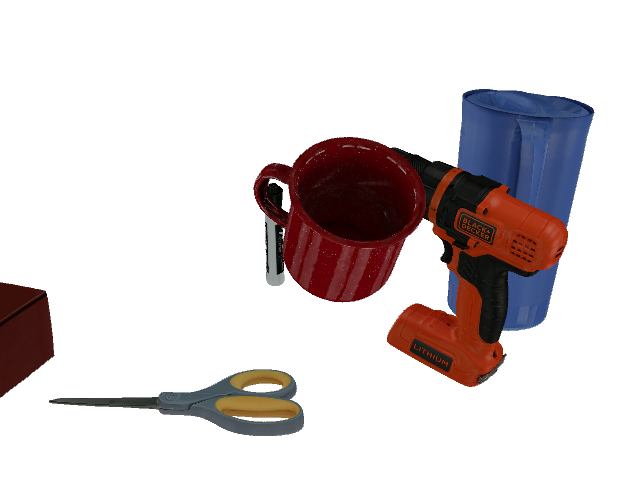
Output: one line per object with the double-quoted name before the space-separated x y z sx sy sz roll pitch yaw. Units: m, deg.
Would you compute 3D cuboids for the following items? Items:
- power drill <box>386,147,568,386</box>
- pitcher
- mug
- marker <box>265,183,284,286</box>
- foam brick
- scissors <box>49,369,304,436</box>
"power drill" 0.110 0.024 0.934 0.185 0.188 0.057 29 42 26
"pitcher" 0.200 -0.030 1.112 0.148 0.243 0.145 -11 25 -40
"mug" 0.007 -0.015 0.738 0.117 0.093 0.082 22 -36 5
"marker" -0.046 -0.006 1.065 0.020 0.121 0.020 0 39 -1
"foam brick" -0.226 0.068 0.719 0.053 0.051 0.078 10 28 25
"scissors" -0.106 0.123 0.863 0.202 0.016 0.096 7 22 14
